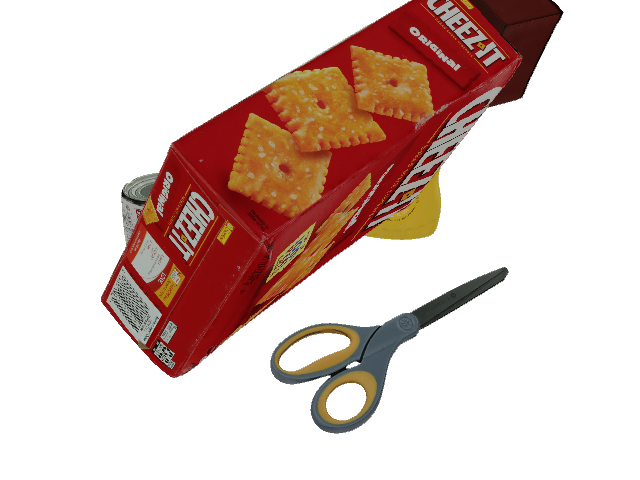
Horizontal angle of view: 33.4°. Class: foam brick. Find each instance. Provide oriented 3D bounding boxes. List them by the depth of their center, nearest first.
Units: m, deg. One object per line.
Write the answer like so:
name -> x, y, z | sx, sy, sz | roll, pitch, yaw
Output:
foam brick -> 0.115, -0.135, 0.714 | 0.051, 0.053, 0.078 | -19, -32, -29

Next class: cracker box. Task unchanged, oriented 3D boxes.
cracker box -> -0.005, -0.031, 0.585 | 0.213, 0.072, 0.164 | -36, -11, -36

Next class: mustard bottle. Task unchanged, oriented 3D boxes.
mustard bottle -> 0.075, -0.094, 0.975 | 0.096, 0.192, 0.058 | 5, 31, -6

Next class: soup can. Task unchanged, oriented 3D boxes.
soup can -> -0.135, 0.000, 0.929 | 0.068, 0.102, 0.068 | -2, 25, 1

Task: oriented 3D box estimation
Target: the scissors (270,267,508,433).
scissors -> 0.063, 0.084, 0.807 | 0.201, 0.096, 0.016 | -14, -29, -8
